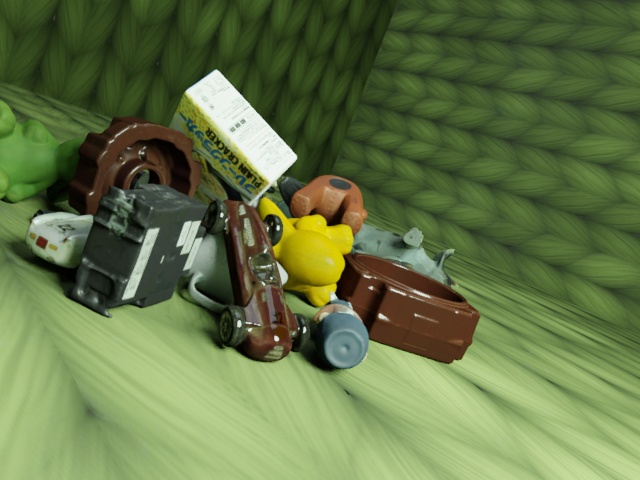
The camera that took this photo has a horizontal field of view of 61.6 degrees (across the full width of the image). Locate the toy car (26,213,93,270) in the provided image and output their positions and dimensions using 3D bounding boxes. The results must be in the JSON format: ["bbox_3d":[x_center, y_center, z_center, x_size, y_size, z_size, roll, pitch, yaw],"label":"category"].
[{"bbox_3d":[-0.226,0.004,0.599,0.074,0.056,0.201,25,9,21],"label":"toy car"}]

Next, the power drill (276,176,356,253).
[{"bbox_3d":[-0.028,-0.039,1.052,0.231,0.086,0.207,50,-17,-21],"label":"power drill"}]

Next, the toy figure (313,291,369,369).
[{"bbox_3d":[0.021,0.100,0.606,0.058,0.064,0.154,-16,5,0],"label":"toy figure"}]

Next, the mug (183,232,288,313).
[{"bbox_3d":[-0.097,0.043,0.622,0.107,0.080,0.109,29,32,-2],"label":"mug"}]

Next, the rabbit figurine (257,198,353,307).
[{"bbox_3d":[-0.023,0.011,0.706,0.162,0.122,0.173,33,-1,-14],"label":"rabbit figurine"}]

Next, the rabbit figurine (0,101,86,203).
[{"bbox_3d":[-0.360,-0.095,0.709,0.170,0.121,0.159,4,-10,-14],"label":"rabbit figurine"}]

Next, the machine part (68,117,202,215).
[{"bbox_3d":[-0.239,-0.075,0.703,0.056,0.179,0.179,26,9,31],"label":"machine part"}]

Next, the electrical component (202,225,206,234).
[{"bbox_3d":[-0.148,0.011,0.780,0.075,0.047,0.119,20,8,-12],"label":"electrical component"}]

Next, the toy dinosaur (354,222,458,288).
[{"bbox_3d":[0.136,0.024,1.212,0.405,0.131,0.192,21,-5,29],"label":"toy dinosaur"}]

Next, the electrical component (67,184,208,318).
[{"bbox_3d":[-0.170,0.006,0.530,0.058,0.114,0.134,28,9,11],"label":"electrical component"}]

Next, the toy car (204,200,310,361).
[{"bbox_3d":[-0.067,0.031,0.561,0.089,0.053,0.202,12,46,-32],"label":"toy car"}]

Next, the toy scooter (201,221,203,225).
[{"bbox_3d":[-0.201,-0.083,0.948,0.075,0.135,0.184,17,10,-25],"label":"toy scooter"}]

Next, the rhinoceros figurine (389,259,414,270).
[{"bbox_3d":[0.114,0.066,1.001,0.112,0.073,0.190,25,9,13],"label":"rhinoceros figurine"}]

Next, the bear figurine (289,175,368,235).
[{"bbox_3d":[0.000,-0.004,0.887,0.120,0.195,0.132,21,31,2],"label":"bear figurine"}]

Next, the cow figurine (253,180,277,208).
[{"bbox_3d":[-0.124,-0.073,0.960,0.068,0.167,0.098,24,7,-2],"label":"cow figurine"}]

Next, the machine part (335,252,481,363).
[{"bbox_3d":[0.120,0.093,0.807,0.201,0.087,0.201,19,7,-13],"label":"machine part"}]
